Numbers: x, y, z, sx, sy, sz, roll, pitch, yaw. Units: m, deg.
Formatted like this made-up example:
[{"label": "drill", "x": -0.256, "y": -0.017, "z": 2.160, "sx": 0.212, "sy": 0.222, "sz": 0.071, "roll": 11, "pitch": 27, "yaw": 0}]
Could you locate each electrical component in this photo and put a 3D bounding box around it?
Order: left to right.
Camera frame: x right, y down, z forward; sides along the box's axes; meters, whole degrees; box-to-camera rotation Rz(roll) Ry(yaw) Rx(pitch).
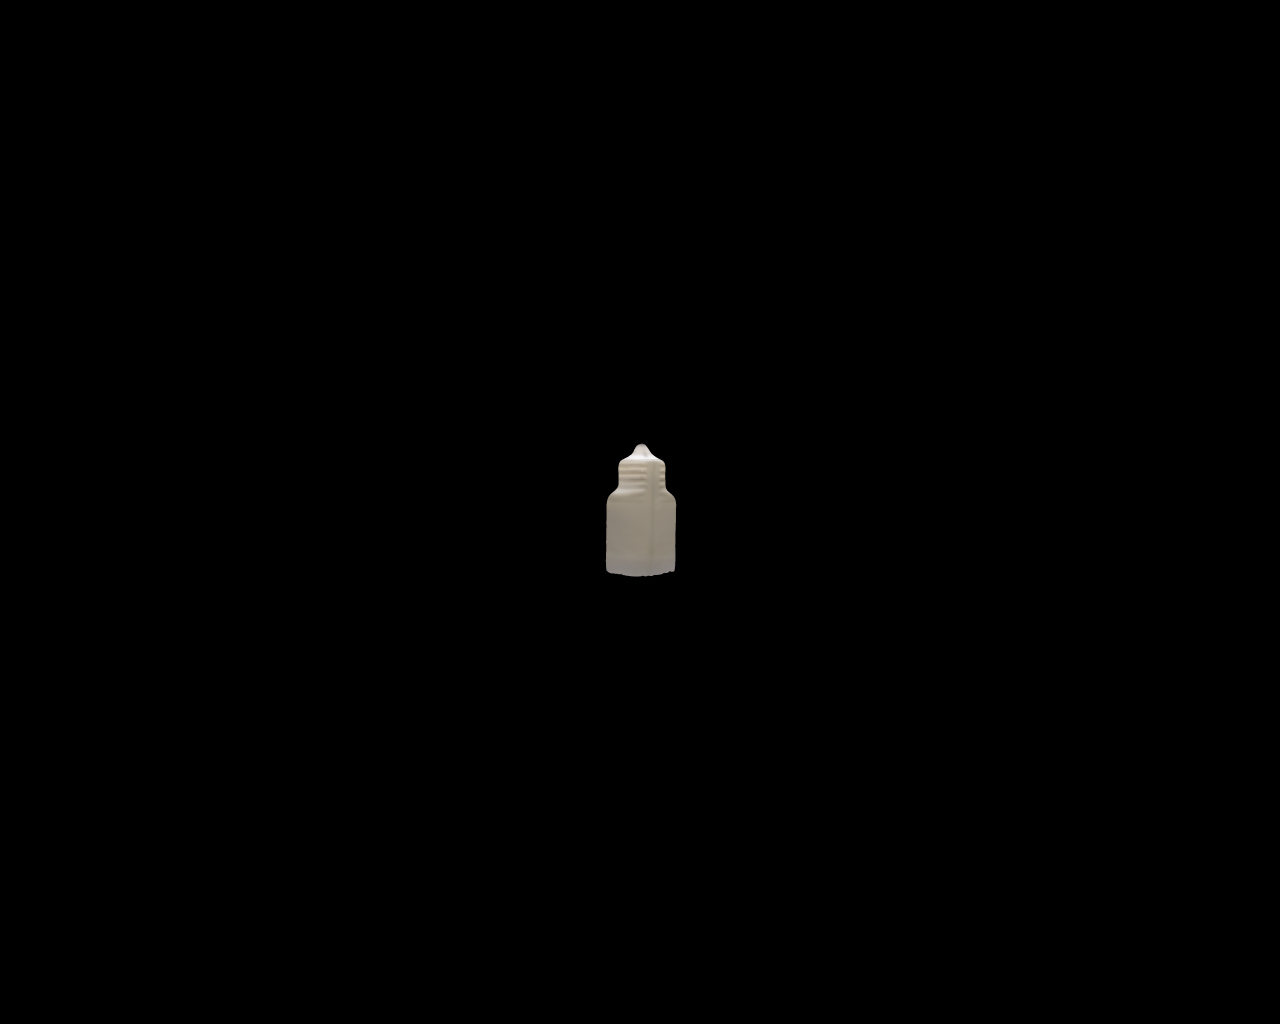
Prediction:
[{"label": "electrical component", "x": 0.001, "y": -0.003, "z": 0.650, "sx": 0.043, "sy": 0.081, "sz": 0.043, "roll": 0, "pitch": 4, "yaw": 0}]
